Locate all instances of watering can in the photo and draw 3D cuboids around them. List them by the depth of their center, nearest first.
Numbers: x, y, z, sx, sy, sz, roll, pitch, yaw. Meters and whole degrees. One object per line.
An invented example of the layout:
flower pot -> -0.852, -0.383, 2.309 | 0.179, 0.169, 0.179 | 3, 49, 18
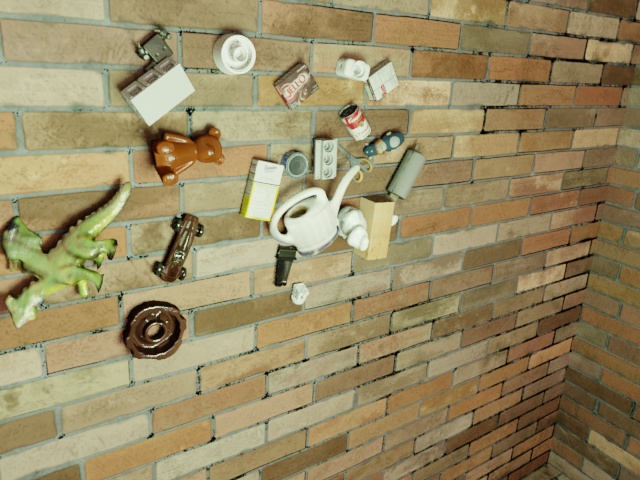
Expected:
watering can -> 0.005, -0.082, 1.633 | 0.350, 0.106, 0.219 | -31, 130, -12

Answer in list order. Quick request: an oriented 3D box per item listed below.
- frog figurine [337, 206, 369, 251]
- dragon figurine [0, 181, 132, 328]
frog figurine -> 0.120, -0.041, 1.716 | 0.124, 0.161, 0.135 | -30, 122, -23
dragon figurine -> -0.638, 0.017, 1.255 | 0.241, 0.122, 0.412 | 20, 85, -29
